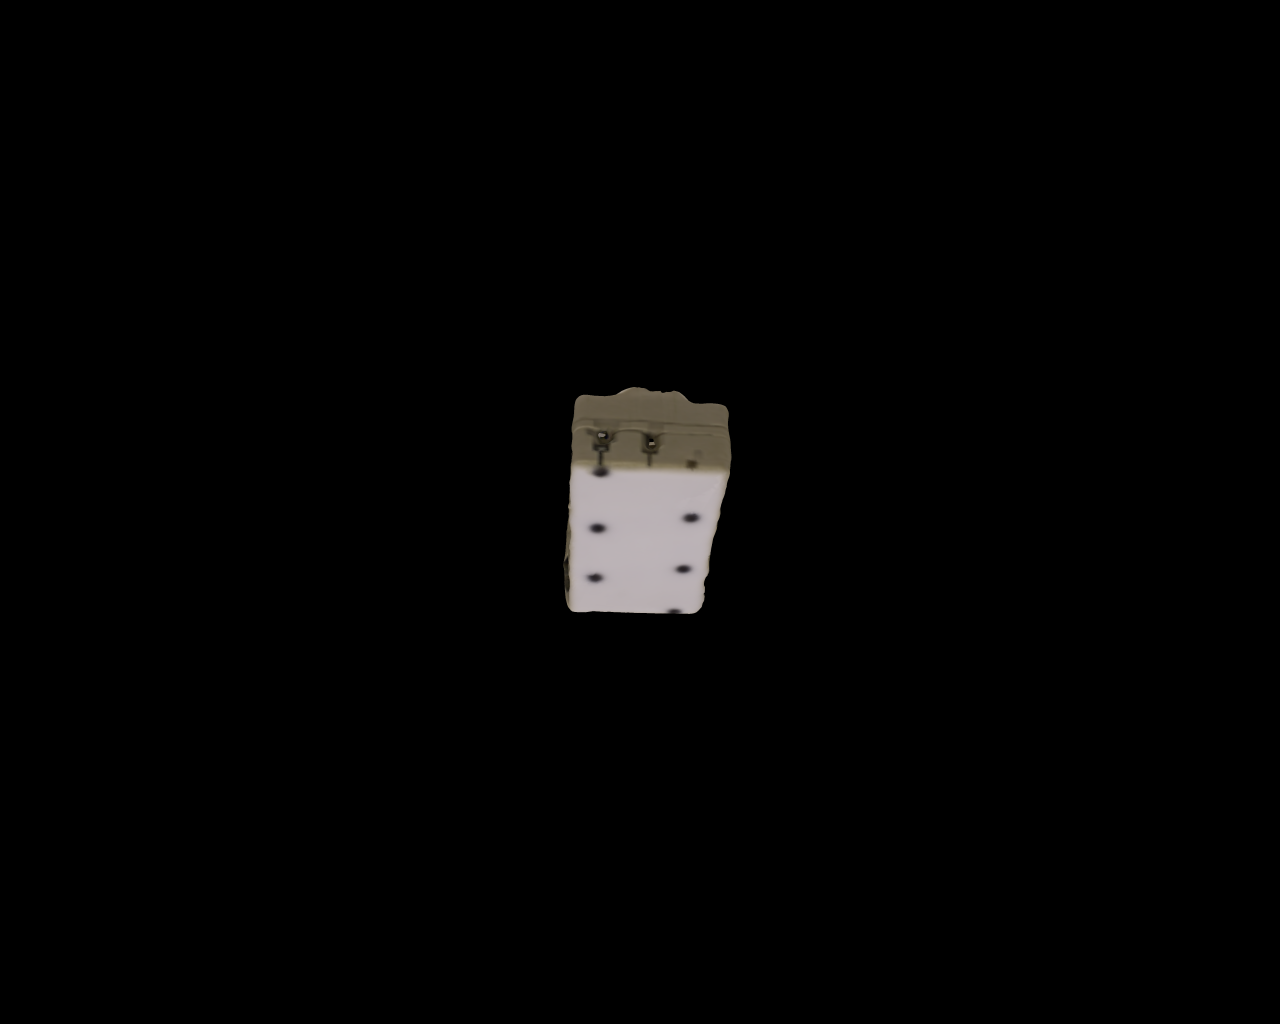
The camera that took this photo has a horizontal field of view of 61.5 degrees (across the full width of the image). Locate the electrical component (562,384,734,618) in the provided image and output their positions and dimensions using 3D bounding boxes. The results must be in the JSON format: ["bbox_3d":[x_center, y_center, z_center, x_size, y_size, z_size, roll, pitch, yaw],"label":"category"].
[{"bbox_3d":[0.001,-0.003,0.650,0.089,0.062,0.150,3,-37,-4],"label":"electrical component"}]
